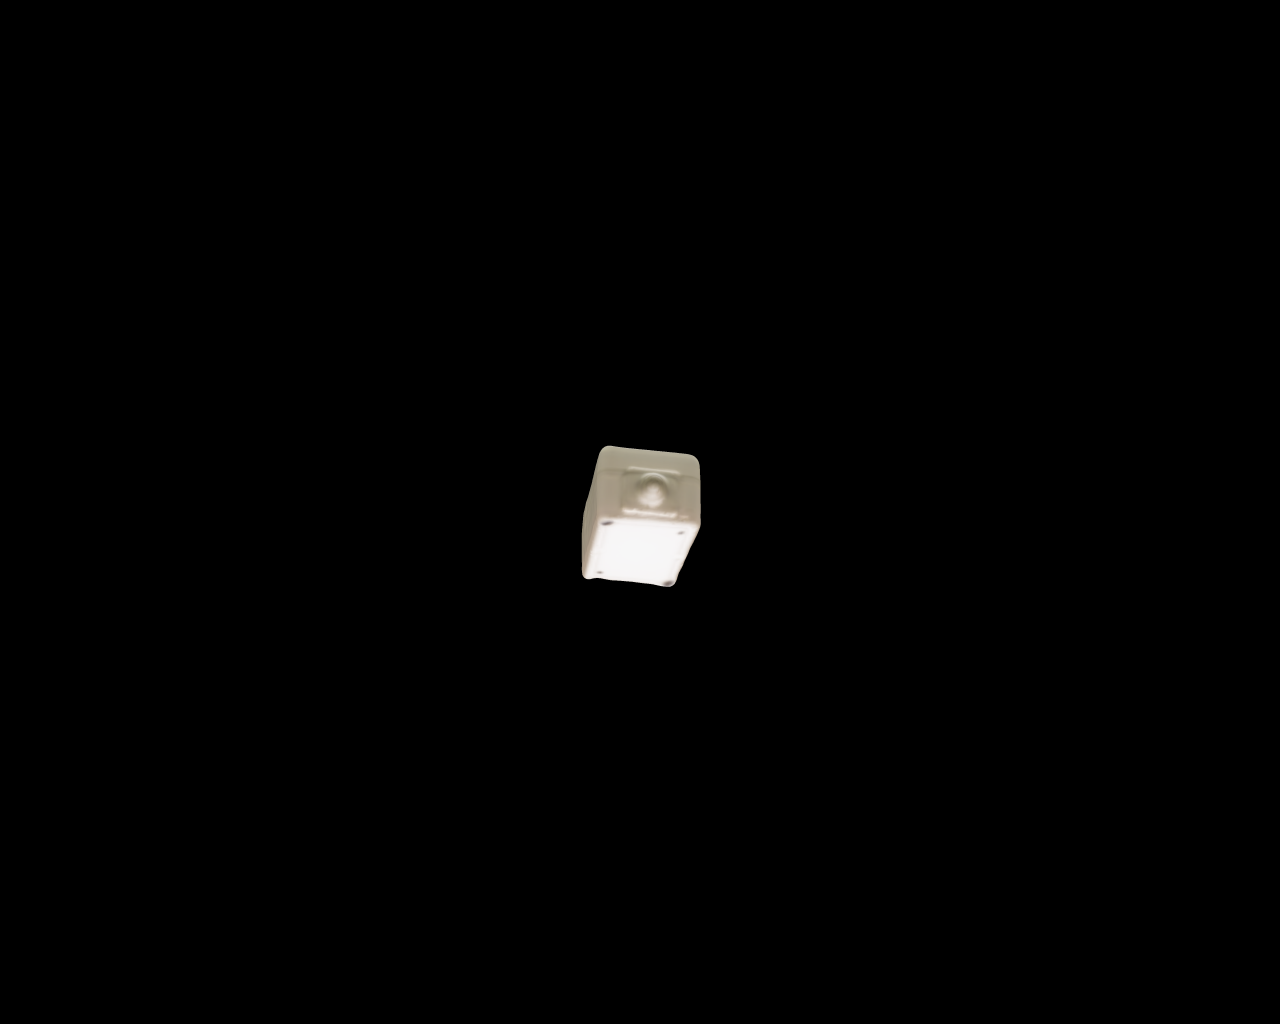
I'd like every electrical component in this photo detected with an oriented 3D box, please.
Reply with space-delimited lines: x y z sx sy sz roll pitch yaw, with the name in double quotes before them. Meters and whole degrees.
"electrical component" 0.001 -0.003 0.650 0.062 0.061 0.096 6 -32 -9
